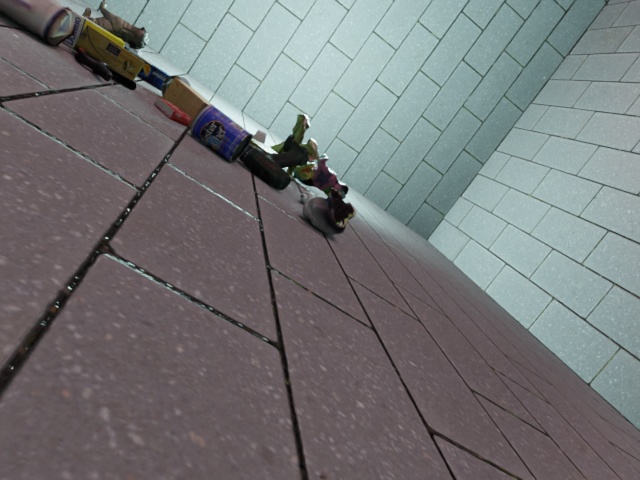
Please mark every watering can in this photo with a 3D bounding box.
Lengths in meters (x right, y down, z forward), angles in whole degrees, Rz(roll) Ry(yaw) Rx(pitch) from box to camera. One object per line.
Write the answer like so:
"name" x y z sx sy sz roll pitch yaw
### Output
"watering can" -0.724 -0.591 1.297 0.222 0.103 0.352 33 10 -21

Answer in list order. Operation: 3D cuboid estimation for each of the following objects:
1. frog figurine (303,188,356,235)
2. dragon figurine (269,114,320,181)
"frog figurine" 0.004 -0.072 1.430 0.136 0.124 0.158 18 -17 -40
"dragon figurine" -0.109 -0.374 1.986 0.121 0.240 0.418 24 16 -35
